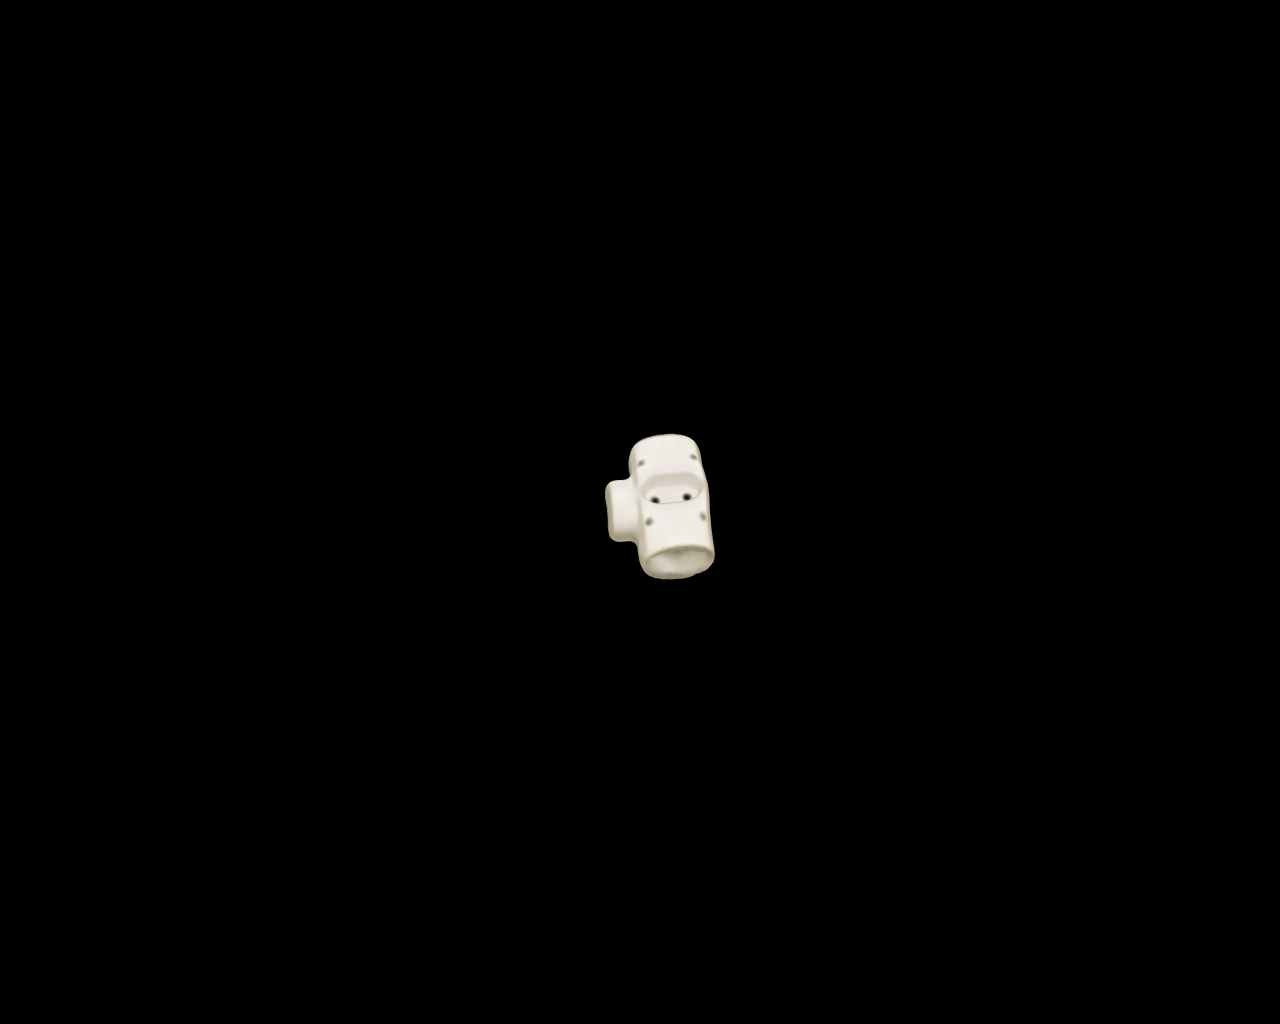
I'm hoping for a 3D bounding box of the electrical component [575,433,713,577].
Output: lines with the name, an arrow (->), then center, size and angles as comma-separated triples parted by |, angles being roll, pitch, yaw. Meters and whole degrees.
electrical component -> 0.001, -0.003, 0.650 | 0.079, 0.077, 0.043 | -4, -28, -2
